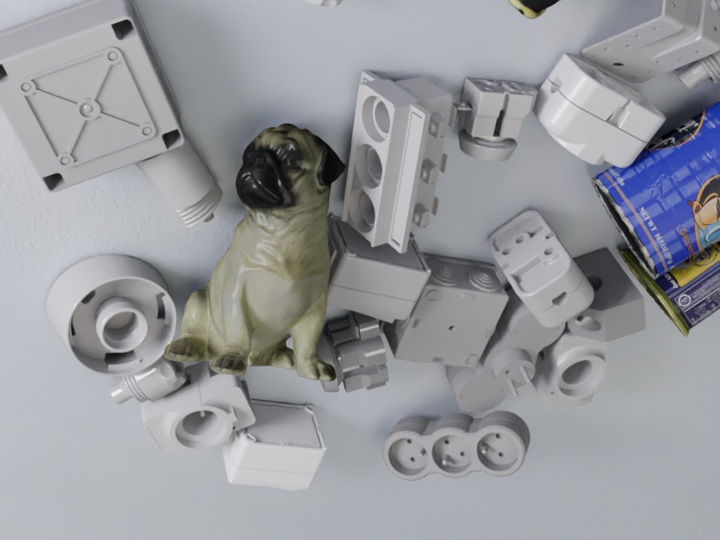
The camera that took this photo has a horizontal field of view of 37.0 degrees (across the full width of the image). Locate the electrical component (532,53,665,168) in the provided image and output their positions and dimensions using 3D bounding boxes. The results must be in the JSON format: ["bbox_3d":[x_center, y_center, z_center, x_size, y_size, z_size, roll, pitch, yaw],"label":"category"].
[{"bbox_3d":[0.190,-0.125,0.871,0.095,0.053,0.059,21,117,-28],"label":"electrical component"}]

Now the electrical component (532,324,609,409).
[{"bbox_3d":[0.200,0.085,1.027,0.050,0.055,0.089,-4,126,-14],"label":"electrical component"}]

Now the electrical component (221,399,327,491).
[{"bbox_3d":[-0.088,0.162,0.991,0.096,0.061,0.061,9,122,-23],"label":"electrical component"}]

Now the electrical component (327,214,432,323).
[{"bbox_3d":[0.000,0.000,0.900,0.096,0.061,0.061,12,121,-24],"label":"electrical component"}]

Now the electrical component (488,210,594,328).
[{"bbox_3d":[0.158,0.001,0.928,0.054,0.095,0.059,-35,127,10],"label":"electrical component"}]

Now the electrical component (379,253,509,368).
[{"bbox_3d":[0.075,0.038,0.959,0.100,0.048,0.099,8,122,-22],"label":"electrical component"}]

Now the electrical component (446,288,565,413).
[{"bbox_3d":[0.138,0.084,0.989,0.052,0.073,0.138,19,122,-30],"label":"electrical component"}]

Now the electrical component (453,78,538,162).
[{"bbox_3d":[0.105,-0.119,0.856,0.066,0.048,0.055,1,117,-18],"label":"electrical component"}]

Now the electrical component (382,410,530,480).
[{"bbox_3d":[0.097,0.163,1.044,0.138,0.074,0.052,-6,103,18],"label":"electrical component"}]

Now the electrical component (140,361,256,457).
[{"bbox_3d":[-0.143,0.122,0.949,0.089,0.055,0.050,-21,128,-2],"label":"electrical component"}]

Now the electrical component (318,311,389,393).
[{"bbox_3d":[-0.011,0.076,0.956,0.057,0.058,0.078,-15,128,-10],"label":"electrical component"}]

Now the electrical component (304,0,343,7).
[{"bbox_3d":[-0.024,-0.218,0.752,0.035,0.035,0.061,-3,123,-15],"label":"electrical component"}]

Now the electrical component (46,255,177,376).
[{"bbox_3d":[-0.201,0.037,0.879,0.099,0.064,0.099,-12,119,-22],"label":"electrical component"}]

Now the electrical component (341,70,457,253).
[{"bbox_3d":[0.030,-0.087,0.843,0.063,0.079,0.121,-17,132,-33],"label":"electrical component"}]

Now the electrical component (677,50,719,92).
[{"bbox_3d":[0.288,-0.172,0.874,0.062,0.043,0.043,-40,126,15],"label":"electrical component"}]

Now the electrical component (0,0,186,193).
[{"bbox_3d":[-0.192,-0.125,0.754,0.109,0.056,0.108,-20,128,-2],"label":"electrical component"}]

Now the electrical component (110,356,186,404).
[{"bbox_3d":[-0.185,0.093,0.923,0.062,0.043,0.043,-30,128,7],"label":"electrical component"}]

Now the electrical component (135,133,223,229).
[{"bbox_3d":[-0.135,-0.068,0.821,0.043,0.043,0.081,-28,128,4],"label":"electrical component"}]
